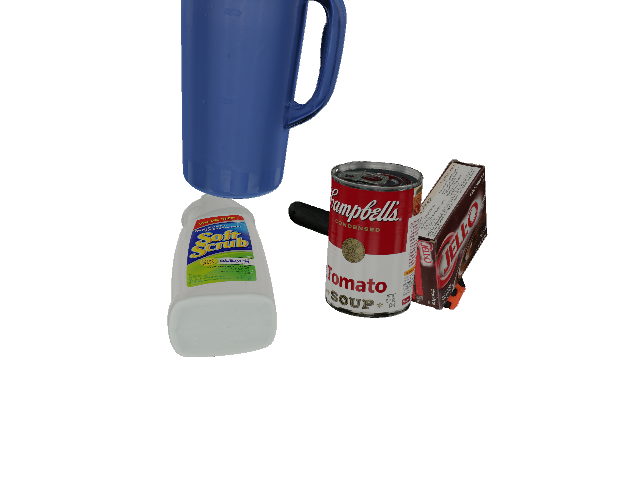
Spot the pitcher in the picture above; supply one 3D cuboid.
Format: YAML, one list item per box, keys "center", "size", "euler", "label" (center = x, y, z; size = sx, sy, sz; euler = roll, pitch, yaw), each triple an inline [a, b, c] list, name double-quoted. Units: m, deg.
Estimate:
- center: [-0.073, -0.168, 1.093]
  size: [0.144, 0.243, 0.149]
  euler: [-8, 30, -26]
  label: "pitcher"

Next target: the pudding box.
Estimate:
- center: [0.117, -0.007, 0.992]
  size: [0.039, 0.090, 0.113]
  euler: [15, 49, 24]
  label: "pudding box"

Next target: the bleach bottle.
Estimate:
- center: [-0.107, 0.019, 1.065]
  size: [0.102, 0.068, 0.251]
  euler: [-4, 29, -9]
  label: "bleach bottle"

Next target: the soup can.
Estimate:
- center: [0.038, -0.002, 0.797]
  size: [0.068, 0.102, 0.068]
  euler: [3, 19, -1]
  label: "soup can"

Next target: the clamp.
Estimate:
- center: [0.074, 0.002, 1.197]
  size: [0.164, 0.036, 0.210]
  euler: [-16, 51, -35]
  label: "clamp"
